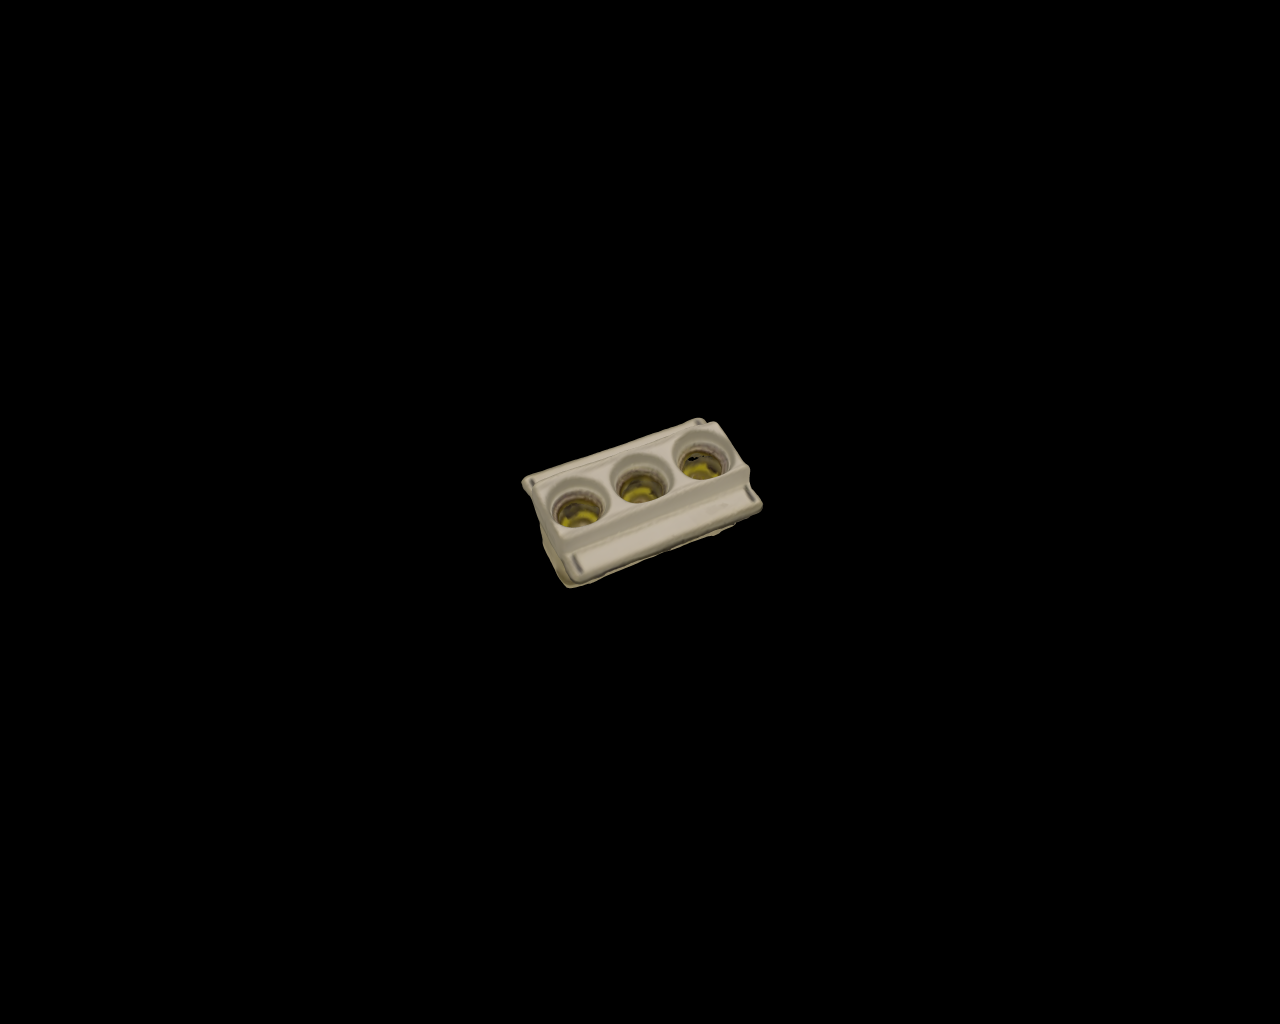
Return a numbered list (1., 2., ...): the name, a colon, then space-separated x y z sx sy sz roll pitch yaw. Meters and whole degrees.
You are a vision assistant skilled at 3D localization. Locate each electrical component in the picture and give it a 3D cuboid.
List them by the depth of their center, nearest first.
1. electrical component: 0.001 -0.003 0.650 0.121 0.079 0.063 -21 -34 -15
